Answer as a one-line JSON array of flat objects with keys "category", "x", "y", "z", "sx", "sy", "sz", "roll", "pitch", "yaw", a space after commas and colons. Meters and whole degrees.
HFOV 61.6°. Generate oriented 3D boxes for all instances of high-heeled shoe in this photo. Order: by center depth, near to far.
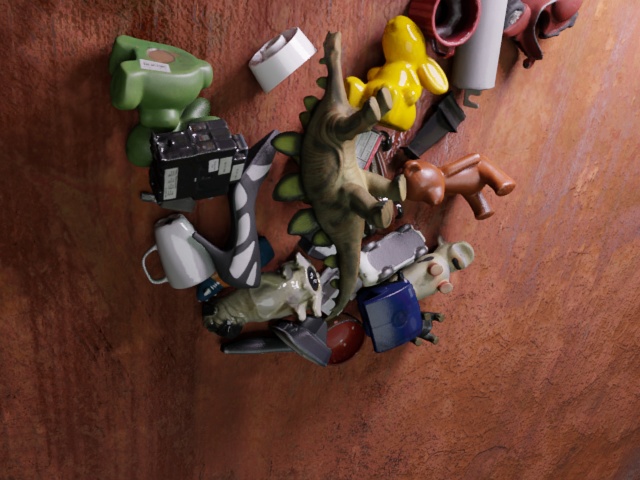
[{"category": "high-heeled shoe", "x": -0.097, "y": -0.044, "z": 0.868, "sx": 0.145, "sy": 0.086, "sz": 0.248, "roll": 38, "pitch": 84, "yaw": -26}]

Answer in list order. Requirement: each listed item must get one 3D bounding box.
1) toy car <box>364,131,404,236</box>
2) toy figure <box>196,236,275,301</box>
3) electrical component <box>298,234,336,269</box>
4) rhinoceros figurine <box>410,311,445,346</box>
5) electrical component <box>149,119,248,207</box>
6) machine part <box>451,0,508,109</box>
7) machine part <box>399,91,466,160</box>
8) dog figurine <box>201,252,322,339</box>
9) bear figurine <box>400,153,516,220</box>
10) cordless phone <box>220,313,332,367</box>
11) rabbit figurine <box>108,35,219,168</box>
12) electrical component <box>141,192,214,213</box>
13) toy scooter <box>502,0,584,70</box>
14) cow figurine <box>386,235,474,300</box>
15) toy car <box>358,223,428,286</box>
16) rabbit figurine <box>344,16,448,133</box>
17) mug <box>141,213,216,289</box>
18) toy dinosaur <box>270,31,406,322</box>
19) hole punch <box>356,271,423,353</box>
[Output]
[{"category": "toy car", "x": 0.102, "y": -0.102, "z": 0.963, "sx": 0.089, "sy": 0.053, "sz": 0.201, "roll": -25, "pitch": 118, "yaw": -27}, {"category": "toy figure", "x": -0.152, "y": 0.050, "z": 0.931, "sx": 0.154, "sy": 0.058, "sz": 0.064, "roll": -32, "pitch": 148, "yaw": -12}, {"category": "electrical component", "x": -0.002, "y": -0.003, "z": 0.986, "sx": 0.119, "sy": 0.048, "sz": 0.075, "roll": 29, "pitch": 101, "yaw": -35}, {"category": "rhinoceros figurine", "x": 0.182, "y": 0.175, "z": 1.146, "sx": 0.190, "sy": 0.112, "sz": 0.073, "roll": 12, "pitch": 95, "yaw": -44}, {"category": "electrical component", "x": -0.169, "y": -0.108, "z": 0.756, "sx": 0.134, "sy": 0.058, "sz": 0.115, "roll": -14, "pitch": 157, "yaw": -27}, {"category": "machine part", "x": 0.272, "y": -0.348, "z": 0.921, "sx": 0.079, "sy": 0.079, "sz": 0.242, "roll": -13, "pitch": 122, "yaw": -21}, {"category": "machine part", "x": 0.209, "y": -0.203, "z": 0.992, "sx": 0.139, "sy": 0.039, "sz": 0.084, "roll": -43, "pitch": 132, "yaw": -2}, {"category": "dog figurine", "x": -0.105, "y": 0.106, "z": 0.983, "sx": 0.191, "sy": 0.121, "sz": 0.172, "roll": -18, "pitch": 171, "yaw": 22}, {"category": "bear figurine", "x": 0.242, "y": -0.099, "z": 1.011, "sx": 0.196, "sy": 0.132, "sz": 0.120, "roll": -15, "pitch": 151, "yaw": -27}, {"category": "cordless phone", "x": -0.085, "y": 0.192, "z": 0.994, "sx": 0.184, "sy": 0.147, "sz": 0.088, "roll": -3, "pitch": 90, "yaw": -21}, {"category": "rabbit figurine", "x": -0.222, "y": -0.181, "z": 0.758, "sx": 0.159, "sy": 0.121, "sz": 0.170, "roll": -6, "pitch": 137, "yaw": -32}, {"category": "electrical component", "x": -0.218, "y": -0.080, "z": 0.836, "sx": 0.102, "sy": 0.045, "sz": 0.078, "roll": 15, "pitch": 107, "yaw": -32}, {"category": "toy scooter", "x": 0.400, "y": -0.390, "z": 0.965, "sx": 0.184, "sy": 0.075, "sz": 0.135, "roll": -31, "pitch": 125, "yaw": -5}, {"category": "cow figurine", "x": 0.227, "y": 0.064, "z": 1.105, "sx": 0.195, "sy": 0.127, "sz": 0.085, "roll": -30, "pitch": 106, "yaw": 9}, {"category": "toy car", "x": 0.135, "y": 0.026, "z": 1.024, "sx": 0.202, "sy": 0.073, "sz": 0.056, "roll": -25, "pitch": 168, "yaw": -43}, {"category": "rabbit figurine", "x": 0.133, "y": -0.267, "z": 0.873, "sx": 0.162, "sy": 0.122, "sz": 0.173, "roll": 6, "pitch": 99, "yaw": -33}, {"category": "mug", "x": -0.235, "y": 0.017, "z": 0.866, "sx": 0.110, "sy": 0.081, "sz": 0.107, "roll": -21, "pitch": 114, "yaw": -8}, {"category": "toy dinosaur", "x": 0.029, "y": -0.076, "z": 0.841, "sx": 0.105, "sy": 0.199, "sz": 0.470, "roll": -30, "pitch": 118, "yaw": -55}, {"category": "hole punch", "x": 0.135, "y": 0.143, "z": 1.025, "sx": 0.116, "sy": 0.092, "sz": 0.142, "roll": -15, "pitch": 101, "yaw": 4}]
